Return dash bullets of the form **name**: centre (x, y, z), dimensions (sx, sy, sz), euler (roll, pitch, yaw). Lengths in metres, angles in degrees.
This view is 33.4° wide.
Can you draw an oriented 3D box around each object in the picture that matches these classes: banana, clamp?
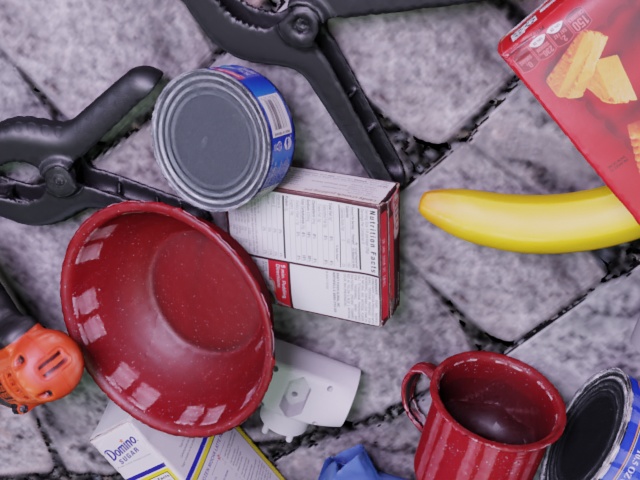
- **banana**: centre (0.163, -0.026, 0.661), dimensions (0.198, 0.037, 0.069), euler (-18, 97, 18)
- **clamp**: centre (-0.005, -0.124, 0.633), dimensions (0.210, 0.036, 0.165), euler (22, 127, 1)
- **clamp**: centre (-0.159, -0.041, 0.708), dimensions (0.172, 0.039, 0.120), euler (-13, 116, 19)

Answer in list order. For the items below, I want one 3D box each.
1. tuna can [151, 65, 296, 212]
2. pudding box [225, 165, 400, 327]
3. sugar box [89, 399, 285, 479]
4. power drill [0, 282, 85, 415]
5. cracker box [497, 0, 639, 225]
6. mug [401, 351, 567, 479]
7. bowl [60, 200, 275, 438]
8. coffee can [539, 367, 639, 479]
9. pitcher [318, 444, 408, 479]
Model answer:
- **tuna can**: centre (-0.058, -0.062, 0.643), dimensions (0.086, 0.033, 0.086), euler (9, 109, 28)
- **pudding box**: centre (-0.005, 0.001, 0.688), dimensions (0.114, 0.039, 0.090), euler (10, 120, 21)
- **sugar box**: centre (-0.085, 0.171, 0.781), dimensions (0.048, 0.093, 0.176), euler (-31, 109, 25)
- **power drill**: centre (-0.242, 0.036, 0.726), dimensions (0.187, 0.057, 0.185), euler (53, 152, -9)
- **cracker box**: centre (0.225, -0.076, 0.573), dimensions (0.164, 0.072, 0.213), euler (-39, 96, 20)
- **mug**: centre (0.103, 0.131, 0.735), dimensions (0.117, 0.093, 0.081), euler (33, 130, 27)
- **bowl**: centre (-0.088, 0.044, 0.690), dimensions (0.162, 0.055, 0.162), euler (10, 113, 25)
- **coffee can**: centre (0.234, 0.162, 0.713), dimensions (0.140, 0.102, 0.103), euler (28, 120, -6)
- **pitcher**: centre (0.100, 0.259, 0.778), dimensions (0.243, 0.145, 0.149), euler (14, 144, -1)
